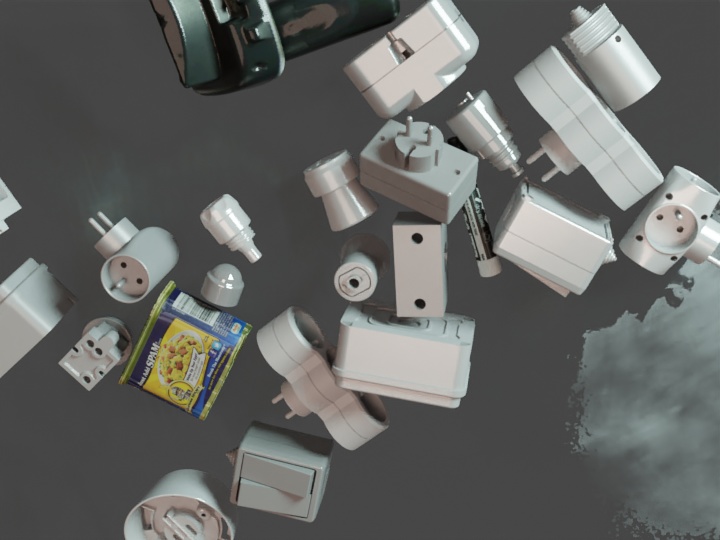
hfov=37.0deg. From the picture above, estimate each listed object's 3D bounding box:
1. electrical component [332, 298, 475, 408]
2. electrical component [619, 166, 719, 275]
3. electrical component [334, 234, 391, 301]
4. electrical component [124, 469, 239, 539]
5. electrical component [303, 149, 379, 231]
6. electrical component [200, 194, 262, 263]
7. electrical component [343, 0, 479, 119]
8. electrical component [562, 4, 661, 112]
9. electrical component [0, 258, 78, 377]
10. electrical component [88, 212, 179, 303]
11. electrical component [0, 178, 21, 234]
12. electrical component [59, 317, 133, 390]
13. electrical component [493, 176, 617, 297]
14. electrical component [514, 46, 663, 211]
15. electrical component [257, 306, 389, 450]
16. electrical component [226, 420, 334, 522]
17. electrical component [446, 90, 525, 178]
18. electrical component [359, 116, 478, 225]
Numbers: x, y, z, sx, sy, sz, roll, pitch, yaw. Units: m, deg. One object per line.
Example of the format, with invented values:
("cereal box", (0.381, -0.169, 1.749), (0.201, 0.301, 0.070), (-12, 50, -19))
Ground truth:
("electrical component", (0.038, 0.070, 0.913), (0.113, 0.078, 0.057), (10, 108, 6))
("electrical component", (0.262, -0.030, 0.857), (0.079, 0.044, 0.077), (30, 112, -2))
("electrical component", (0.000, 0.000, 0.900), (0.044, 0.065, 0.044), (3, 110, 8))
("electrical component", (-0.166, 0.239, 1.016), (0.099, 0.064, 0.099), (3, 110, 8))
("electrical component", (-0.016, -0.066, 0.890), (0.045, 0.045, 0.055), (-24, 104, 17))
("electrical component", (-0.107, -0.033, 0.923), (0.035, 0.035, 0.061), (-33, 104, 19))
("electrical component", (0.043, -0.164, 0.839), (0.095, 0.053, 0.059), (-35, 101, 19))
("electrical component", (0.188, -0.166, 0.820), (0.043, 0.043, 0.081), (-36, 100, 19))
("electrical component", (-0.319, 0.051, 0.966), (0.113, 0.078, 0.057), (-40, 102, 20))
("electrical component", (-0.200, -0.018, 0.921), (0.043, 0.077, 0.079), (-41, 98, 20))
("electrical component", (-0.353, -0.044, 0.951), (0.089, 0.050, 0.055), (-29, 103, 18))
("electrical component", (-0.235, 0.072, 0.971), (0.048, 0.055, 0.066), (44, 110, -8))
("electrical component", (0.159, -0.022, 0.868), (0.096, 0.061, 0.061), (27, 112, -1))
("electrical component", (0.166, -0.100, 0.843), (0.074, 0.052, 0.138), (-39, 100, 20))
("electrical component", (-0.045, 0.105, 0.953), (0.074, 0.052, 0.138), (-37, 100, 19))
("electrical component", (-0.079, 0.184, 0.983), (0.096, 0.061, 0.061), (13, 111, 4))
("electrical component", (0.103, -0.107, 0.858), (0.040, 0.040, 0.078), (-37, 101, 19))
("electrical component", (0.046, -0.090, 0.841), (0.083, 0.047, 0.075), (27, 149, 19))
